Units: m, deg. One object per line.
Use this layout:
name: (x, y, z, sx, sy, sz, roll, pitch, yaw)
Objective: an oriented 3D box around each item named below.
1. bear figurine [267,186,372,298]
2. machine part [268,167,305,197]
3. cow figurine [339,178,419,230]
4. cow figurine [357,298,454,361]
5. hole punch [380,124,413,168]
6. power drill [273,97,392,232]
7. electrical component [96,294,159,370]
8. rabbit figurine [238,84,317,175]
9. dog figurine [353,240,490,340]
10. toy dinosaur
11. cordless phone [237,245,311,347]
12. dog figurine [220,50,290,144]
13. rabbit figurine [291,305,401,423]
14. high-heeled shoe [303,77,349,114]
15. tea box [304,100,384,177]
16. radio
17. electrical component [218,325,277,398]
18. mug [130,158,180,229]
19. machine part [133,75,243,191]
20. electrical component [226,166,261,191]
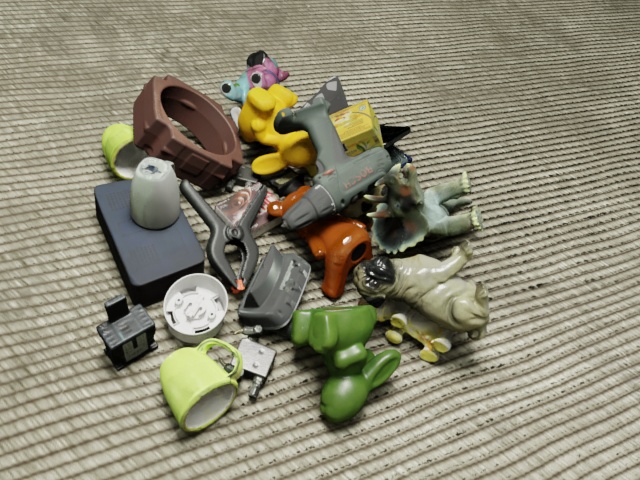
bear figurine: (-0.002, -0.007, 0.988, 0.196, 0.131, 0.120, 31, 48, 34)
machine part: (-0.036, -0.096, 1.090, 0.139, 0.039, 0.084, 36, 44, 19)
cow figurine: (0.115, -0.087, 1.058, 0.195, 0.127, 0.086, -17, 54, -27)
cow figurine: (0.151, 0.129, 0.926, 0.167, 0.068, 0.098, 29, 47, 8)
hole punch: (0.135, -0.197, 1.193, 0.116, 0.092, 0.142, 19, 46, 42)
power drill: (-0.004, -0.141, 0.945, 0.232, 0.086, 0.207, -25, 68, -17)
electrical component: (-0.283, 0.132, 0.790, 0.075, 0.119, 0.048, -29, 62, -34)
rabbit figurine: (-0.080, -0.200, 1.062, 0.173, 0.162, 0.122, 37, 24, 7)
dog figurine: (0.161, 0.096, 0.867, 0.191, 0.121, 0.172, -17, 71, -1)
toy dinosaur: (0.203, -0.046, 1.016, 0.192, 0.404, 0.131, -15, 83, 17)
cordless phone: (-0.033, 0.105, 0.910, 0.184, 0.088, 0.146, 27, 49, -5)
dog figurine: (-0.124, -0.327, 1.217, 0.109, 0.191, 0.219, -17, 18, 20)
rabbit figurine: (0.036, 0.189, 0.828, 0.159, 0.121, 0.170, 0, 86, -36)
high-heeled shoe: (-0.010, -0.309, 1.270, 0.145, 0.086, 0.249, -17, 31, 12)
tea box: (0.041, -0.212, 1.128, 0.170, 0.068, 0.098, -18, 50, 18)
radio: (-0.296, -0.007, 0.934, 0.131, 0.073, 0.230, -18, 59, -27)
electrical component: (-0.110, 0.184, 0.835, 0.078, 0.045, 0.102, 23, 50, 8)
mug: (-0.266, -0.089, 0.888, 0.081, 0.107, 0.109, 23, 52, 3)
machine part: (-0.256, -0.205, 1.040, 0.201, 0.087, 0.201, 24, 39, -40)
electrical component: (-0.155, -0.130, 1.099, 0.063, 0.021, 0.094, 15, 49, 0)
